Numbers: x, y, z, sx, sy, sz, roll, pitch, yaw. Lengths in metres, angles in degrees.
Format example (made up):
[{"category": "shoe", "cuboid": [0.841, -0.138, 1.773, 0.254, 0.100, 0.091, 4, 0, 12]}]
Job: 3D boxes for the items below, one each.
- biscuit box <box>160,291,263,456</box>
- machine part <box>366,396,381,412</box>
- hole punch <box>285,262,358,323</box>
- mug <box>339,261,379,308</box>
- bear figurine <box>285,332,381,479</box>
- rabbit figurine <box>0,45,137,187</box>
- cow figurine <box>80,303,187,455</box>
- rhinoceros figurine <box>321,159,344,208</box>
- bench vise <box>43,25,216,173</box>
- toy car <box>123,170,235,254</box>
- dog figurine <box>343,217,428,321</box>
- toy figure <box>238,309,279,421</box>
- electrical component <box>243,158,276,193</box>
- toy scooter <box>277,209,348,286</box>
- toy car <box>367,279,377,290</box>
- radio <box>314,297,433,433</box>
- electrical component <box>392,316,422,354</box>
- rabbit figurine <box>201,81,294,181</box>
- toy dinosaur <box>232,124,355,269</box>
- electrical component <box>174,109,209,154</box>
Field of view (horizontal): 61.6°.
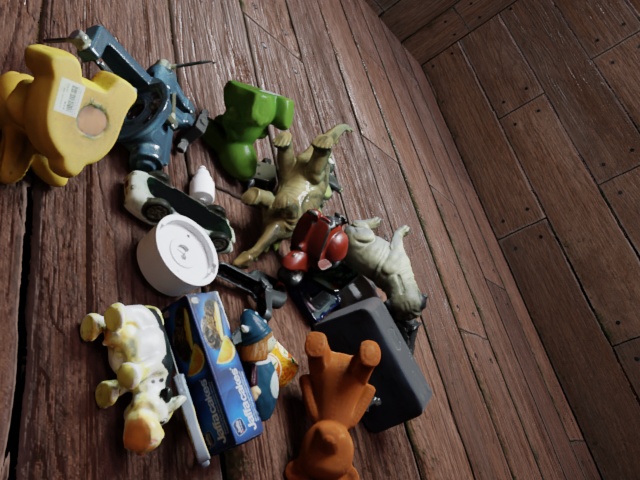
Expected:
[{"category": "biscuit box", "cuboid": [-0.142, 0.171, 0.705, 0.059, 0.063, 0.202, 1, 62, -58]}, {"category": "machine part", "cuboid": [0.034, 0.272, 0.911, 0.139, 0.084, 0.039, 13, 84, -44]}, {"category": "hole punch", "cuboid": [-0.007, 0.083, 1.019, 0.116, 0.092, 0.142, 33, 33, 16]}, {"category": "mug", "cuboid": [0.058, 0.096, 1.106, 0.107, 0.081, 0.109, 55, 3, 18]}, {"category": "bear figurine", "cuboid": [0.016, 0.253, 0.788, 0.131, 0.120, 0.196, 94, 9, -50]}, {"category": "rabbit figurine", "cuboid": [-0.321, -0.142, 0.634, 0.122, 0.173, 0.162, -7, 114, -60]}, {"category": "cow figurine", "cuboid": [-0.203, 0.155, 0.617, 0.098, 0.068, 0.167, 12, 54, -63]}, {"category": "rhinoceros figurine", "cuboid": [-0.008, -0.133, 1.244, 0.112, 0.073, 0.190, 47, 29, -2]}, {"category": "bench vise", "cuboid": [-0.272, -0.226, 0.793, 0.240, 0.129, 0.223, 54, 40, -55]}, {"category": "toy car", "cuboid": [-0.207, -0.038, 0.814, 0.201, 0.056, 0.073, 34, 31, -44]}, {"category": "dog figurine", "cuboid": [0.111, 0.062, 1.040, 0.172, 0.121, 0.191, 2, 45, -6]}, {"category": "toy figure", "cuboid": [-0.088, 0.171, 0.746, 0.058, 0.064, 0.154, -3, 98, -27]}, {"category": "electrical component", "cuboid": [-0.117, -0.119, 1.068, 0.078, 0.045, 0.102, 6, 50, -24]}, {"category": "toy scooter", "cuboid": [-0.002, -0.003, 0.940, 0.075, 0.135, 0.184, 28, 29, 23]}, {"category": "toy car", "cuboid": [0.067, 0.054, 1.202, 0.089, 0.053, 0.202, -19, 81, -60]}, {"category": "radio", "cuboid": [0.100, 0.227, 0.993, 0.229, 0.131, 0.073, 60, 28, 1]}, {"category": "electrical component", "cuboid": [0.128, 0.205, 1.063, 0.058, 0.115, 0.134, -9, 115, -61]}, {"category": "rabbit figurine", "cuboid": [-0.151, -0.197, 0.986, 0.159, 0.170, 0.121, 22, 17, 18]}, {"category": "toy dinosaur", "cuboid": [-0.032, -0.109, 1.018, 0.471, 0.105, 0.198, -57, 159, -31]}, {"category": "electrical component", "cuboid": [-0.220, -0.187, 0.928, 0.021, 0.063, 0.094, 44, 32, -30]}]
